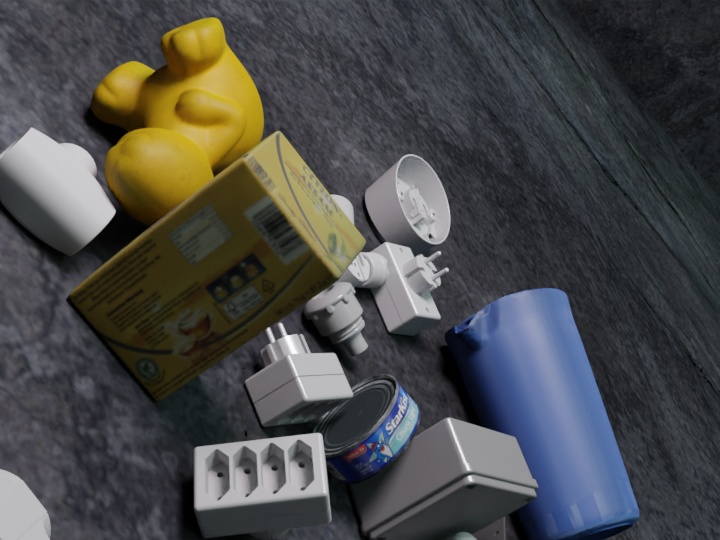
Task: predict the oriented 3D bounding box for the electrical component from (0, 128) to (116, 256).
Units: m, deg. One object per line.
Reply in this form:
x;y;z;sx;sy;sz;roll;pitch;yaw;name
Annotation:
-0.202;-0.060;0.724;0.077;0.043;0.079;47;26;-19;electrical component

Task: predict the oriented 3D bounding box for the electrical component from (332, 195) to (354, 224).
-0.025;-0.036;1.009;0.040;0.040;0.078;39;30;-32;electrical component

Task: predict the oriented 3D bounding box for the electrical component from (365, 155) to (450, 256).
0.054;-0.066;1.154;0.099;0.064;0.099;41;30;-29;electrical component

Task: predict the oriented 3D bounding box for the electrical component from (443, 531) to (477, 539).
0.068;0.247;0.822;0.053;0.059;0.095;55;25;-4;electrical component

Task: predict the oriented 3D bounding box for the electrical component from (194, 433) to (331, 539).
-0.062;0.150;0.702;0.075;0.083;0.047;86;-3;-48;electrical component

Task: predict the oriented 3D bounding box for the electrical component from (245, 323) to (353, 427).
-0.053;0.074;0.823;0.066;0.047;0.076;6;55;-58;electrical component

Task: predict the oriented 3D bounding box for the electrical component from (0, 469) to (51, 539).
-0.188;0.132;0.516;0.089;0.050;0.055;54;26;-5;electrical component

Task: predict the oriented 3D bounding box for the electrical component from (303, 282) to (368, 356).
-0.016;0.045;0.929;0.062;0.048;0.048;59;25;-12;electrical component

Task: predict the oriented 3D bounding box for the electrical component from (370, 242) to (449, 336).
0.053;0.010;1.052;0.047;0.076;0.083;11;51;-56;electrical component

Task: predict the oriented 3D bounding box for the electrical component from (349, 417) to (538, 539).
0.066;0.171;0.850;0.109;0.109;0.056;24;38;-49;electrical component

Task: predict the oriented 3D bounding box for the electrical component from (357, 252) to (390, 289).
0.000;0.000;1.019;0.061;0.035;0.035;2;58;-56;electrical component

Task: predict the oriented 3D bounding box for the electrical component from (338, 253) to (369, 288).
-0.020;0.005;0.962;0.040;0.046;0.040;38;36;-33;electrical component
